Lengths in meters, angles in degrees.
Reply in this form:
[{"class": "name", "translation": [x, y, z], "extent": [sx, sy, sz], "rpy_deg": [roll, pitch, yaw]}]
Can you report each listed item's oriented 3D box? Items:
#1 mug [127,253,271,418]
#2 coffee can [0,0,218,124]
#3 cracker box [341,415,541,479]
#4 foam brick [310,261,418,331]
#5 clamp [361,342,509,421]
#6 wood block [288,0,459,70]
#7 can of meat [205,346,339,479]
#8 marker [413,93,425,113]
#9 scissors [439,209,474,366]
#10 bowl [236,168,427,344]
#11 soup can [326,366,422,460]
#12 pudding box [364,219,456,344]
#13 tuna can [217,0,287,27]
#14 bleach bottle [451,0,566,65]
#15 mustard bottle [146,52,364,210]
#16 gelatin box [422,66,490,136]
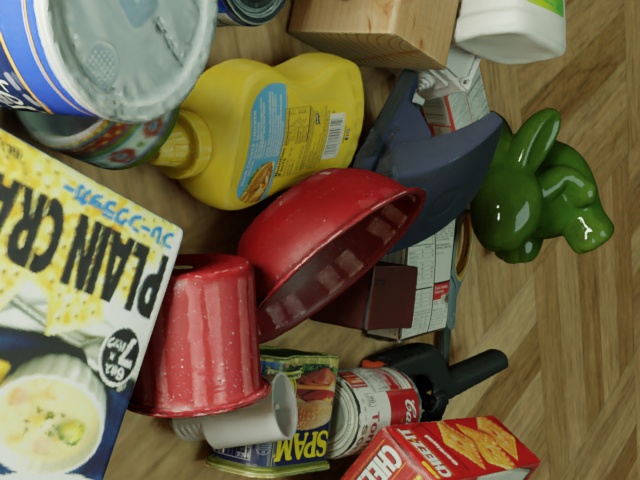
[{"class": "mug", "translation": [-0.078, 0.052, 0.657], "extent": [0.117, 0.093, 0.081], "rpy_deg": [-69, 156, -80]}, {"class": "coffee can", "translation": [-0.131, -0.108, 0.473], "extent": [0.102, 0.141, 0.103], "rpy_deg": [-19, 113, -54]}, {"class": "cracker box", "translation": [0.075, 0.228, 0.885], "extent": [0.164, 0.072, 0.213], "rpy_deg": [-54, 150, 15]}, {"class": "foam brick", "translation": [0.037, 0.042, 0.853], "extent": [0.078, 0.051, 0.053], "rpy_deg": [6, 92, -58]}, {"class": "clamp", "translation": [0.104, 0.142, 0.985], "extent": [0.164, 0.036, 0.209], "rpy_deg": [-60, 140, -15]}, {"class": "wood block", "translation": [0.055, -0.237, 0.775], "extent": [0.090, 0.091, 0.206], "rpy_deg": [15, 84, -57]}, {"class": "can of meat", "translation": [-0.031, 0.120, 0.763], "extent": [0.101, 0.058, 0.084], "rpy_deg": [11, 86, -58]}, {"class": "marker", "translation": [0.087, -0.147, 0.913], "extent": [0.020, 0.020, 0.121], "rpy_deg": [21, 81, -57]}, {"class": "scissors", "translation": [0.112, 0.066, 1.008], "extent": [0.096, 0.016, 0.202], "rpy_deg": [15, 85, -56]}, {"class": "bowl", "translation": [-0.005, 0.001, 0.732], "extent": [0.162, 0.055, 0.162], "rpy_deg": [-37, 167, -11]}, {"class": "soup can", "translation": [0.028, 0.136, 0.846], "extent": [0.102, 0.069, 0.068], "rpy_deg": [7, 91, -57]}, {"class": "pudding box", "translation": [0.079, 0.028, 0.928], "extent": [0.089, 0.039, 0.113], "rpy_deg": [-5, 100, -56]}, {"class": "tuna can", "translation": [-0.052, -0.178, 0.677], "extent": [0.085, 0.034, 0.086], "rpy_deg": [-19, 114, -54]}, {"class": "bleach bottle", "translation": [0.147, -0.269, 0.824], "extent": [0.102, 0.068, 0.251], "rpy_deg": [8, 81, -51]}, {"class": "mustard bottle", "translation": [-0.045, -0.069, 0.691], "extent": [0.191, 0.058, 0.096], "rpy_deg": [-18, 127, -54]}, {"class": "gelatin box", "translation": [0.123, -0.120, 0.966], "extent": [0.073, 0.030, 0.089], "rpy_deg": [-55, 139, -36]}]
